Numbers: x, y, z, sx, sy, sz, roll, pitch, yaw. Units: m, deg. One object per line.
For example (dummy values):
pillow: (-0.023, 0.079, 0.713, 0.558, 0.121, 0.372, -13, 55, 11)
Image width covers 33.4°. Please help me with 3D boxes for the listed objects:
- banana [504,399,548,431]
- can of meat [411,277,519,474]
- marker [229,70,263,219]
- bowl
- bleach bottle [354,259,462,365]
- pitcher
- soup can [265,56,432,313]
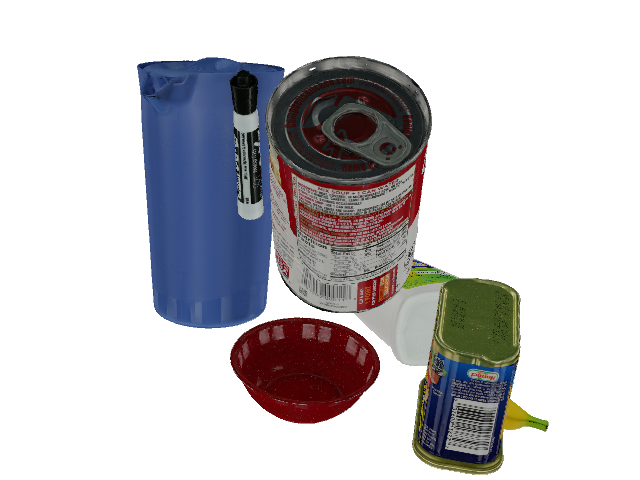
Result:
banana: (0.203, 0.171, 1.267, 0.069, 0.037, 0.198, 10, 24, -15)
can of meat: (0.094, 0.082, 0.676, 0.057, 0.084, 0.102, 9, 28, 5)
marker: (-0.051, -0.066, 0.744, 0.020, 0.121, 0.020, 0, 42, 0)
bowl: (-0.017, 0.149, 1.158, 0.162, 0.055, 0.162, 3, 29, -2)
bleach bottle: (0.061, 0.045, 1.013, 0.102, 0.068, 0.251, -3, 15, -23)
pitcher: (-0.096, -0.049, 1.003, 0.149, 0.243, 0.145, -1, 15, -11)
soup can: (0.011, -0.021, 0.472, 0.068, 0.068, 0.102, 0, -36, 0)
